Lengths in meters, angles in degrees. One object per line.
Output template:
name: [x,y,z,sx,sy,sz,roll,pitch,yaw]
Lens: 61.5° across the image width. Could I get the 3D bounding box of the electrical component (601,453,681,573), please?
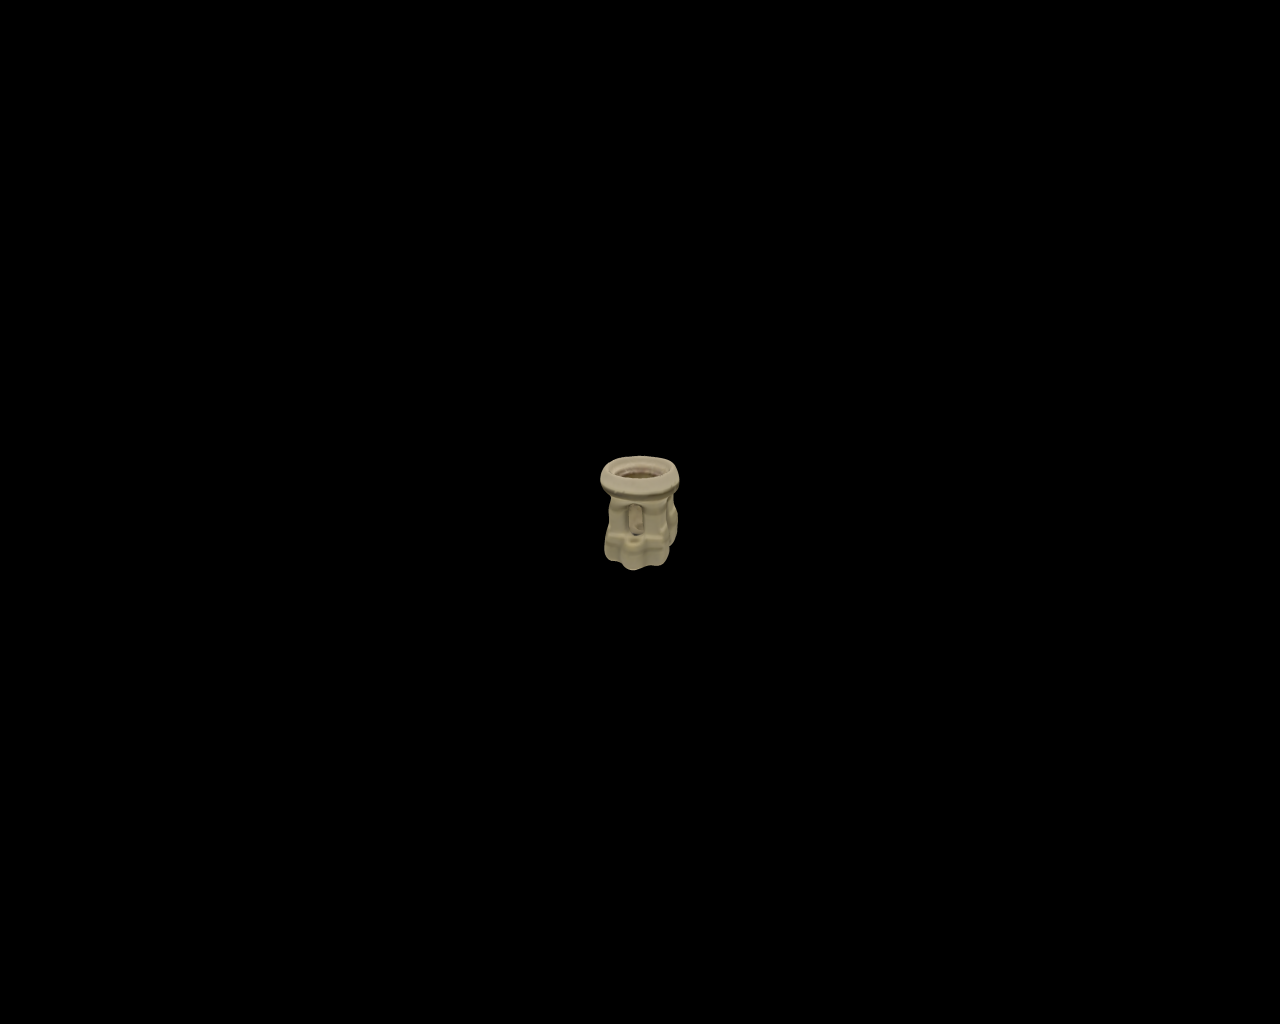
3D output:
electrical component: [0.001,-0.003,0.650,0.048,0.055,0.066,5,25,10]
